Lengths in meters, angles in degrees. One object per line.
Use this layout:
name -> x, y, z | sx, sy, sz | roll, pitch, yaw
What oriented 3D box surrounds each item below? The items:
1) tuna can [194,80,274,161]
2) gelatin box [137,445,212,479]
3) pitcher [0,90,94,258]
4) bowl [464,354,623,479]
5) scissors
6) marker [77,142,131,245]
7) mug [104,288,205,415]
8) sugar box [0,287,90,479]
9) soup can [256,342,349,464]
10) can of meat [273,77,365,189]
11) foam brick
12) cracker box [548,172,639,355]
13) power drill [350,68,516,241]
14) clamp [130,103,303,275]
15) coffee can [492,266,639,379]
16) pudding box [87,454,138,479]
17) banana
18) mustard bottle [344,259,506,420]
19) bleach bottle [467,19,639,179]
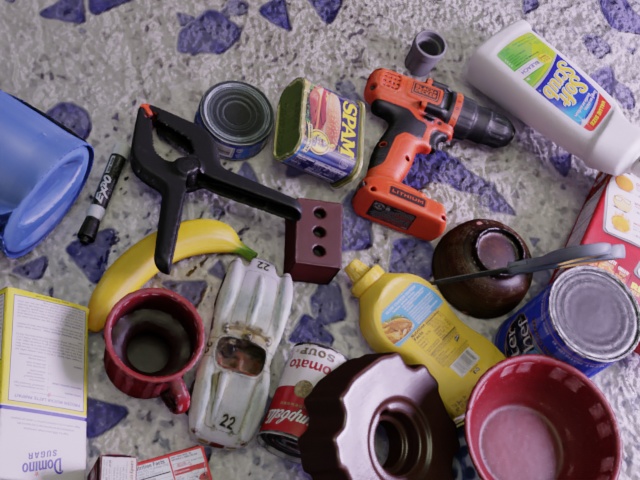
tuna can -> -0.094, -0.132, 1.174 | 0.086, 0.034, 0.086 | 7, -116, -14
gelatin box -> -0.134, 0.243, 0.992 | 0.073, 0.030, 0.089 | -13, -110, -19
pitcher -> -0.347, -0.105, 1.044 | 0.243, 0.149, 0.145 | 35, -102, 5
bowl -> 0.205, 0.194, 1.024 | 0.162, 0.055, 0.162 | 6, -116, -13
scissors -> 0.208, 0.025, 1.078 | 0.202, 0.096, 0.016 | -9, -99, 7
marker -> -0.224, -0.048, 1.105 | 0.020, 0.020, 0.121 | 17, -118, -2
mug -> -0.156, 0.113, 1.015 | 0.093, 0.082, 0.117 | -26, -105, -25
sugar box -> -0.261, 0.139, 0.975 | 0.093, 0.048, 0.176 | 20, -121, -41
soup can -> -0.013, 0.160, 1.044 | 0.068, 0.069, 0.102 | 22, -119, 1
can of meat -> -0.002, -0.118, 1.167 | 0.083, 0.058, 0.102 | 21, -120, -31
foam brick -> -0.007, 0.001, 1.128 | 0.053, 0.051, 0.078 | 7, -116, -14
cracker box -> 0.364, 0.018, 1.202 | 0.164, 0.072, 0.213 | 34, -130, 0
power drill -> 0.123, -0.095, 1.209 | 0.184, 0.057, 0.187 | 19, -121, -3
clamp -> -0.125, -0.067, 1.107 | 0.164, 0.036, 0.210 | -16, -124, -22
coffee can -> 0.253, 0.100, 1.109 | 0.102, 0.140, 0.103 | 7, -116, -14
pudding box -> -0.186, 0.252, 0.937 | 0.039, 0.090, 0.113 | 3, -114, -17
banana -> -0.159, 0.024, 1.080 | 0.197, 0.037, 0.070 | -25, -107, -25
mustard bottle -> 0.098, 0.092, 1.113 | 0.191, 0.058, 0.096 | 45, -119, 6
bleach bottle -> 0.292, -0.155, 1.237 | 0.102, 0.068, 0.251 | -34, -120, -25
